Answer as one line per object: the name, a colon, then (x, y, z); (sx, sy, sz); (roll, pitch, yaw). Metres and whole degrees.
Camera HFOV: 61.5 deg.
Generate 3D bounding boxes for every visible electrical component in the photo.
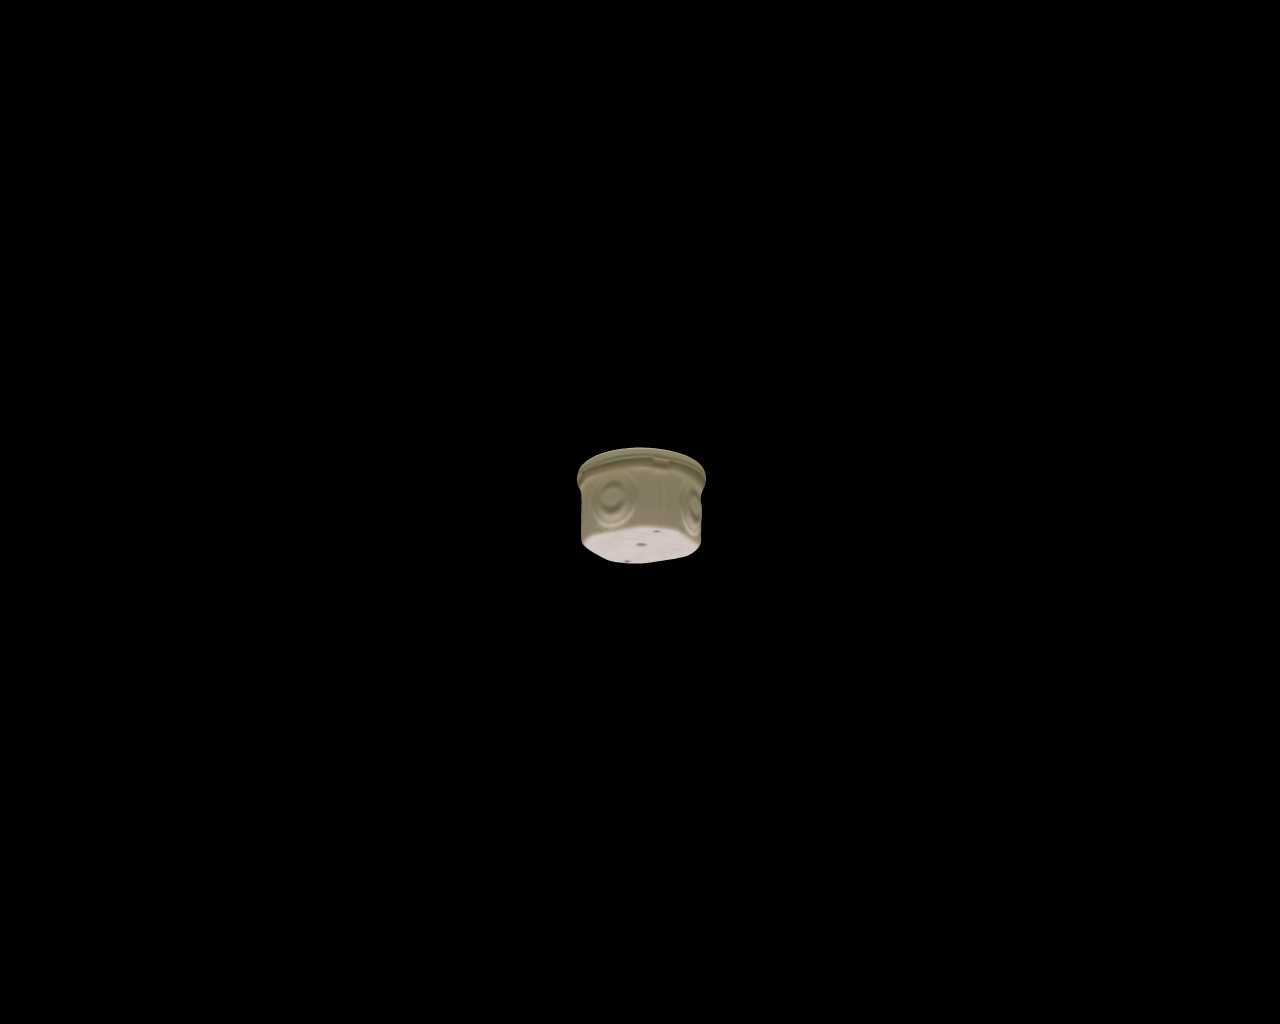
electrical component: (0.001, -0.003, 0.650); (0.080, 0.051, 0.080); (0, -20, 0)
